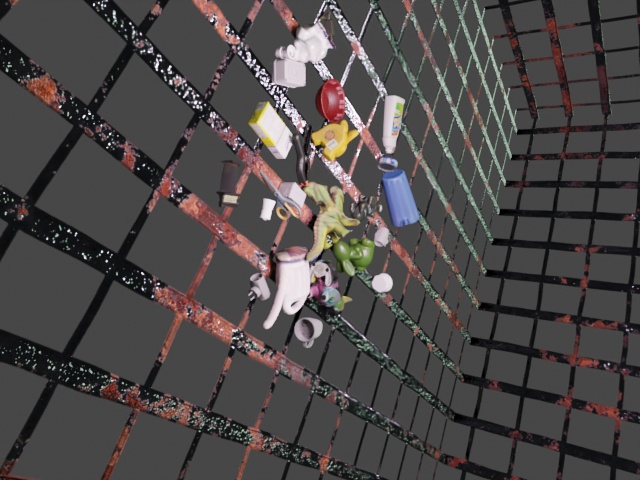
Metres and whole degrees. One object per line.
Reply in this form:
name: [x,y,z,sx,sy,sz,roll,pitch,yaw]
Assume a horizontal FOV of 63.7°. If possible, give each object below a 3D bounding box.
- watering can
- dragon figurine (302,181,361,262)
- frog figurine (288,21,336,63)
watering can: [-0.104,0.144,1.690,0.351,0.104,0.222,-30,119,-67]
dragon figurine: [0.006,-0.093,1.846,0.243,0.120,0.416,57,33,0]
frog figurine: [-0.047,-0.660,1.767,0.159,0.125,0.135,-39,144,-1]
